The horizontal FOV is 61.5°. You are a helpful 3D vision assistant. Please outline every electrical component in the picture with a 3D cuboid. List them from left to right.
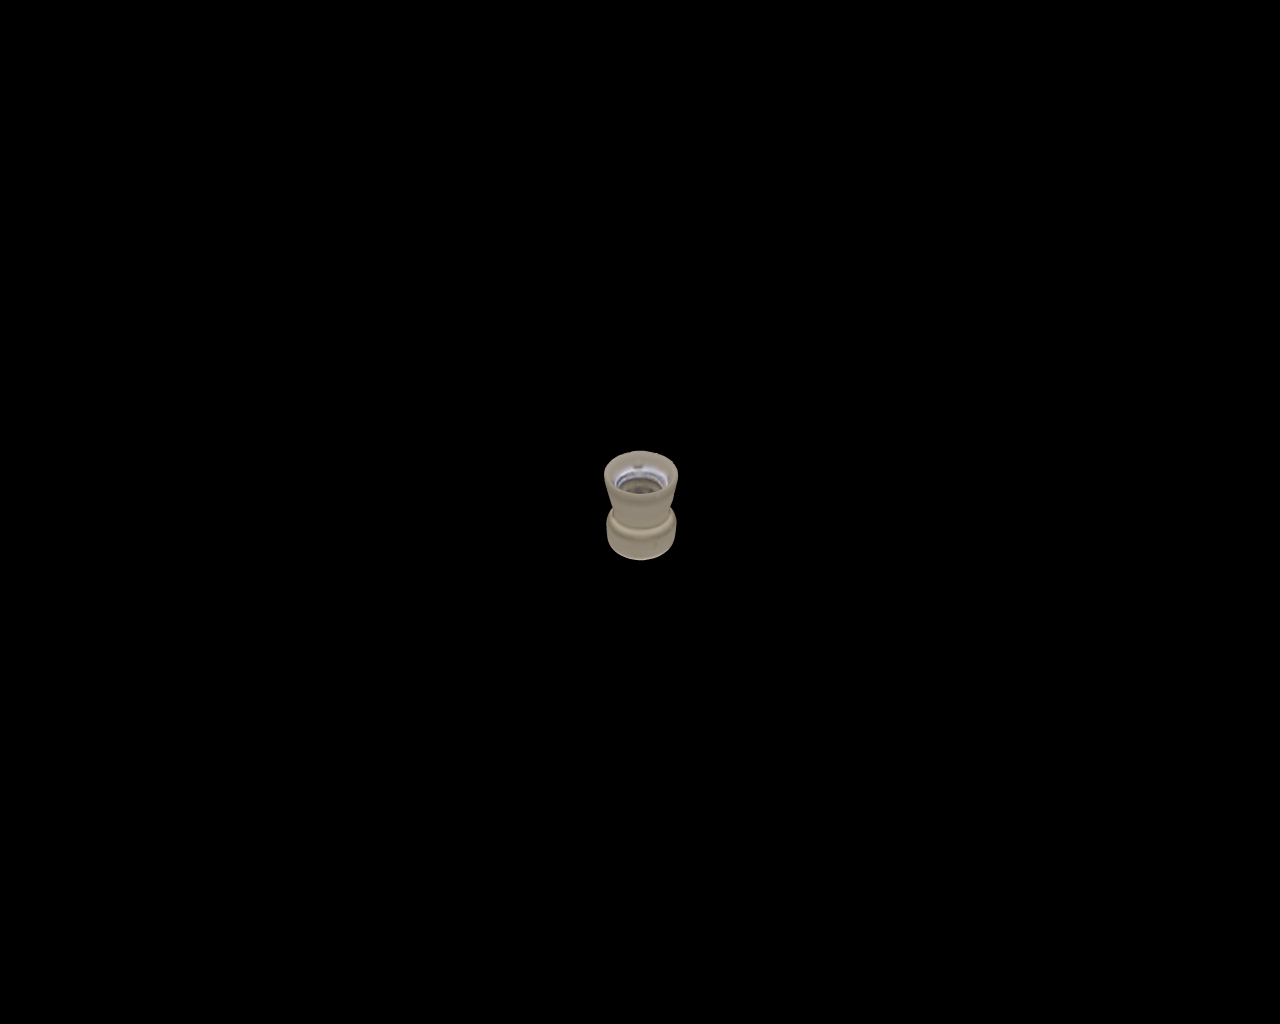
[{"bbox_3d":[0.001,-0.003,0.650,0.045,0.055,0.045,0,39,0],"label":"electrical component"}]
